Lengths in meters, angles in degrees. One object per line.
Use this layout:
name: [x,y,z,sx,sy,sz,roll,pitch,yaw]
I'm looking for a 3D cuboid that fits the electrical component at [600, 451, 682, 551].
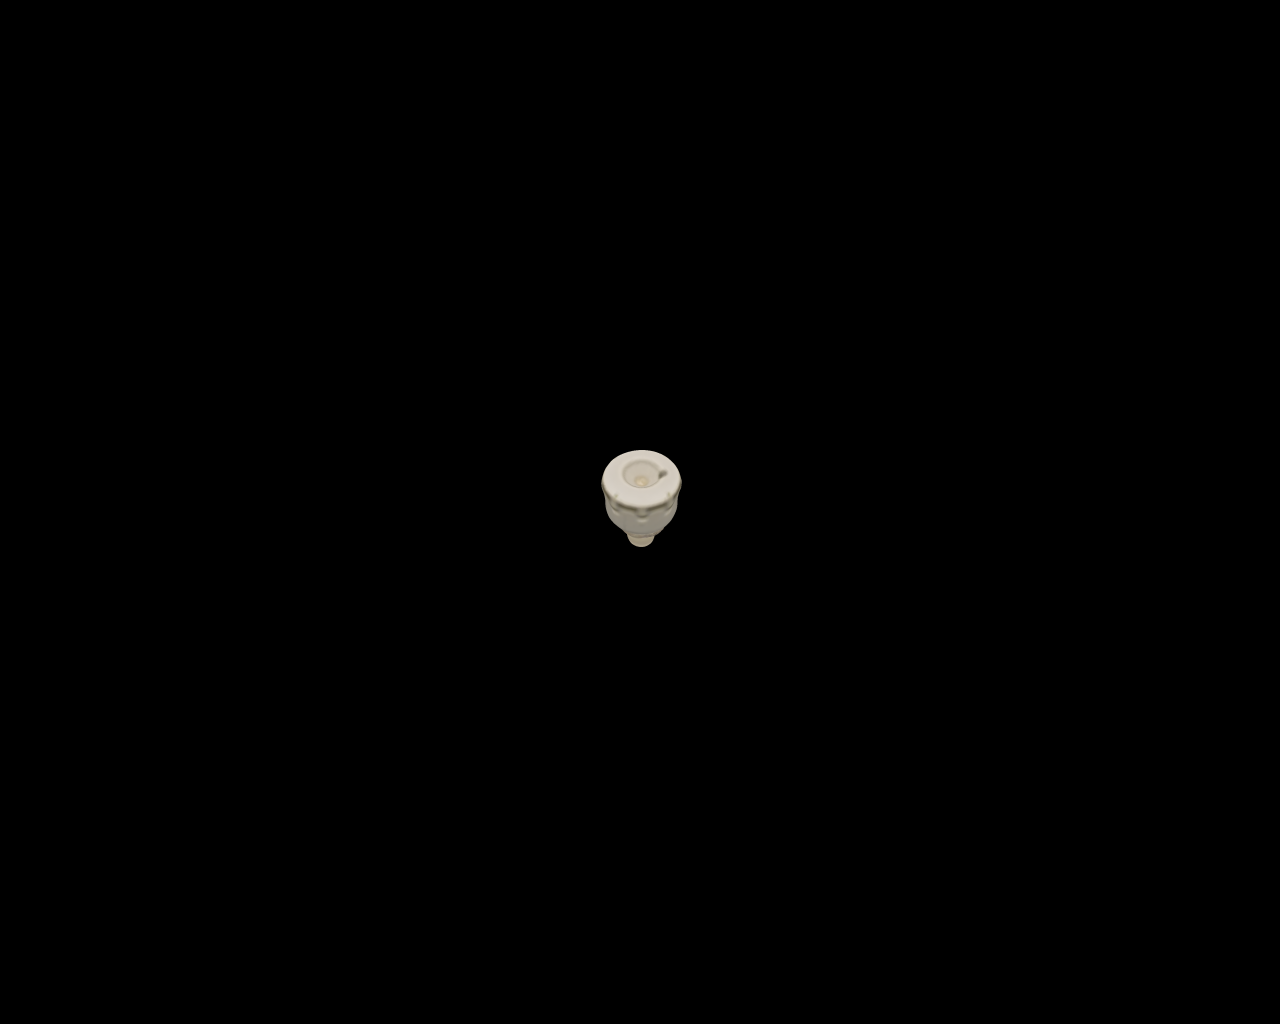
electrical component: [0.001,-0.003,0.650,0.048,0.048,0.062,0,-42,0]
